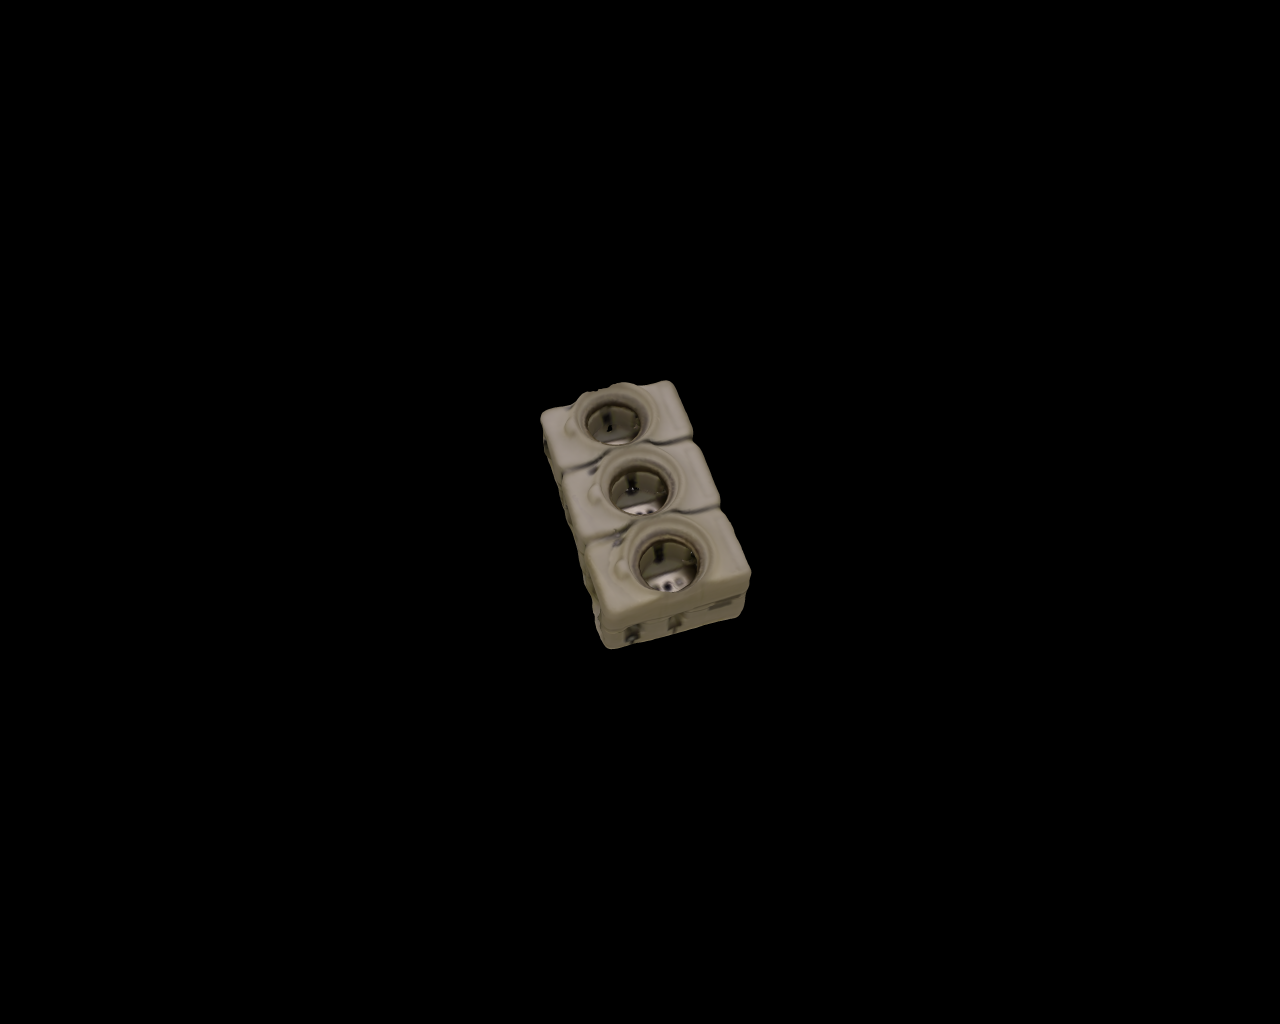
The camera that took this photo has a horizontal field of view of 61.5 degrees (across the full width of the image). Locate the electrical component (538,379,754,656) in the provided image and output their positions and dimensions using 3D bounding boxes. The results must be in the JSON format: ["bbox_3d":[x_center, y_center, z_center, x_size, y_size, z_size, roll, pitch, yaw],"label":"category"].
[{"bbox_3d":[0.001,-0.003,0.650,0.089,0.150,0.061,-15,-32,-9],"label":"electrical component"}]
